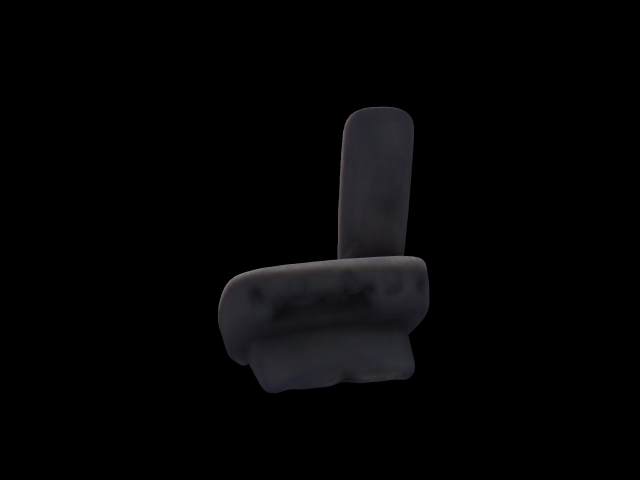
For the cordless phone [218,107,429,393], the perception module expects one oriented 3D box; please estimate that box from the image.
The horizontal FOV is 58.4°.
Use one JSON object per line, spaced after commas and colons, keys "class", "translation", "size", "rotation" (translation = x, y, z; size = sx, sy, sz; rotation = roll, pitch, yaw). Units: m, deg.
{"class": "cordless phone", "translation": [0.004, 0.001, 0.400], "size": [0.148, 0.185, 0.094], "rotation": [-4, 10, -23]}
